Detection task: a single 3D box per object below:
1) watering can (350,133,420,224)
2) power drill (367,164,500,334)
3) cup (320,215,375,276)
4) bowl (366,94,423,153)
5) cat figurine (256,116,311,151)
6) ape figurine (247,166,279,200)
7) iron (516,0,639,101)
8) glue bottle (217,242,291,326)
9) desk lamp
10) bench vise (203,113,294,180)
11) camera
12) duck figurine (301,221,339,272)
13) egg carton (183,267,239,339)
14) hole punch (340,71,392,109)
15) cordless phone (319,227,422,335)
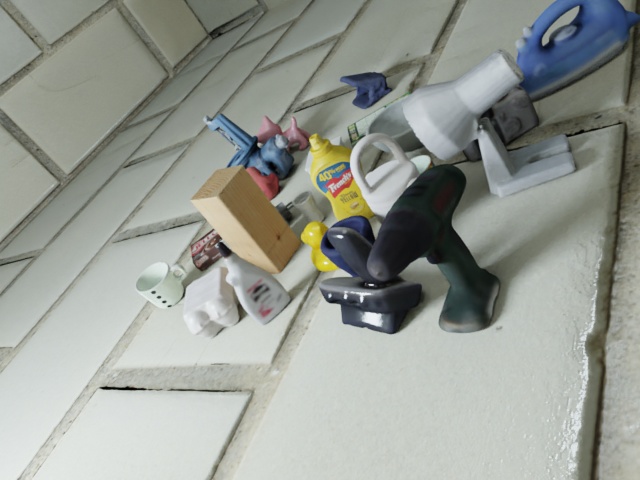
[{"bbox_3d":[0.123,-0.088,0.931,0.172,0.194,0.101,2,47,47],"label":"watering can"},{"bbox_3d":[0.152,0.020,0.733,0.075,0.209,0.230,-9,39,38],"label":"power drill"},{"bbox_3d":[0.067,0.024,0.931,0.092,0.095,0.117,-45,31,-15],"label":"cup"},{"bbox_3d":[0.184,-0.232,1.193,0.167,0.075,0.167,-26,31,17],"label":"bowl"},{"bbox_3d":[-0.107,-0.282,1.520,0.127,0.118,0.067,-23,32,21],"label":"cat figurine"},{"bbox_3d":[-0.146,-0.141,1.387,0.077,0.092,0.076,-21,33,24],"label":"ape figurine"},{"bbox_3d":[0.445,-0.376,1.061,0.258,0.142,0.118,-35,30,2],"label":"iron"},{"bbox_3d":[-0.125,0.067,0.988,0.078,0.173,0.037,-45,31,-15],"label":"glue bottle"},{"bbox_3d":[0.261,-0.178,0.897,0.202,0.214,0.118,-20,33,25],"label":"desk lamp"},{"bbox_3d":[-0.178,-0.245,1.438,0.207,0.220,0.121,-24,32,19],"label":"bench vise"},{"bbox_3d":[0.301,-0.237,1.053,0.143,0.101,0.136,-30,30,10],"label":"camera"},{"bbox_3d":[0.009,0.004,1.028,0.104,0.086,0.078,2,47,47],"label":"duck figurine"},{"bbox_3d":[-0.207,0.118,1.105,0.107,0.070,0.150,-31,30,9],"label":"egg carton"},{"bbox_3d":[0.118,-0.409,1.496,0.101,0.091,0.108,-38,30,-3],"label":"hole punch"},{"bbox_3d":[0.049,0.042,0.832,0.147,0.185,0.094,-1,45,45],"label":"cordless phone"}]
